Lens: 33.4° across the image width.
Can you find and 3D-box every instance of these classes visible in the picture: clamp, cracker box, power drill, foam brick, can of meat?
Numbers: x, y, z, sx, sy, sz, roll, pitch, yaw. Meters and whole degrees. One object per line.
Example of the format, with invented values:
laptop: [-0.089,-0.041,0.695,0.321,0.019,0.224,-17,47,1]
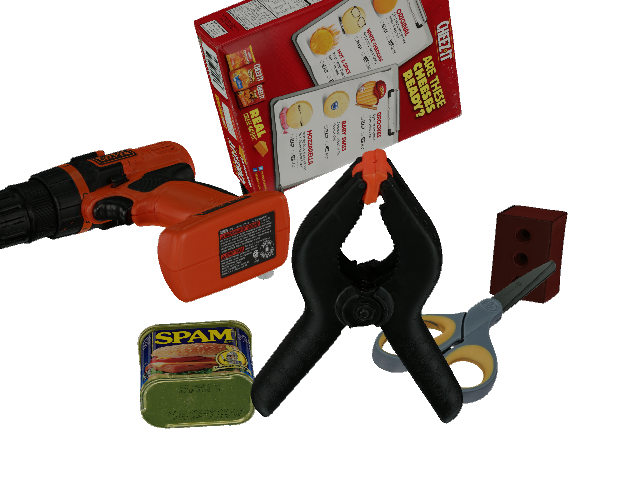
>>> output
clamp: [0.014,0.034,0.577,0.120,0.171,0.039,-8,29,-1]
cracker box: [0.010,-0.151,0.941,0.213,0.164,0.072,-25,41,-14]
power drill: [-0.128,-0.017,0.750,0.184,0.057,0.188,-23,33,-38]
foam brick: [0.188,0.012,0.963,0.053,0.078,0.051,9,16,26]
can of meat: [-0.107,0.116,0.922,0.102,0.057,0.084,-3,27,-7]

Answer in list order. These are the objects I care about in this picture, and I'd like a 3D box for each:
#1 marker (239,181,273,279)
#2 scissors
marker: [-0.066,-0.014,1.110,0.020,0.121,0.020,-6,31,3]
scissors: [0.131,0.066,0.786,0.201,0.016,0.096,-16,41,-29]
